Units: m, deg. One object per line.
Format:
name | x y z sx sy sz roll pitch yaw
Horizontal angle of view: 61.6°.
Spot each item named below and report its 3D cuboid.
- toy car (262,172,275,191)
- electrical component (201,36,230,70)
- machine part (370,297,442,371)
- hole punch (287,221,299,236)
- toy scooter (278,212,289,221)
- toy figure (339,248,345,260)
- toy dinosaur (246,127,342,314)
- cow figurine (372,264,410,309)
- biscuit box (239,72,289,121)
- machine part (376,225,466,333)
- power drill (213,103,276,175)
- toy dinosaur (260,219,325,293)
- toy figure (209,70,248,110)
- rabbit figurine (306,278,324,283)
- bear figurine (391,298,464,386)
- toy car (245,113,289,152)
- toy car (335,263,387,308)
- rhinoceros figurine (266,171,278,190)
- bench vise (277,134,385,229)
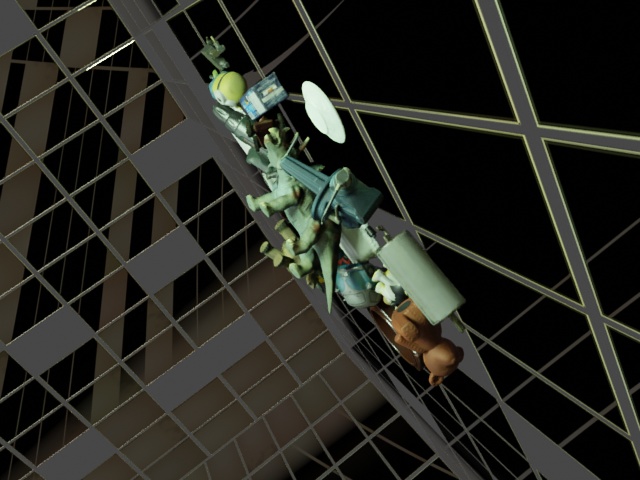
toy car | -0.105 -0.148 1.644 0.201 0.073 0.056 59 173 -32
electrical component | -0.263 -0.471 1.356 0.078 0.045 0.102 39 180 -28
machine part | 0.215 0.222 1.366 0.201 0.087 0.201 48 171 28
hole punch | -0.025 -0.059 1.574 0.116 0.092 0.142 10 154 10
toy scooter | -0.045 -0.074 1.407 0.135 0.075 0.184 25 174 -39
toy figure | -0.001 -0.005 1.345 0.154 0.058 0.064 39 136 -25
toy dinosaur | -0.024 -0.053 1.201 0.404 0.192 0.131 59 163 -6
cow figurine | 0.180 0.115 1.216 0.098 0.068 0.167 37 166 29
biscuit box | -0.128 -0.313 1.191 0.059 0.063 0.203 55 171 -15
machine part | 0.184 0.068 0.982 0.243 0.079 0.079 51 170 13
power drill | -0.178 -0.268 1.468 0.232 0.086 0.207 34 165 11
toy dinosaur | -0.057 0.047 1.441 0.198 0.105 0.472 40 -176 -21
toy figure | -0.241 -0.398 1.393 0.180 0.082 0.089 -125 47 -60
rabbit figurine | -0.013 0.056 1.777 0.121 0.162 0.173 46 -161 -55
bear figurine | 0.238 0.215 1.126 0.195 0.120 0.132 53 167 -7
toy car | -0.119 -0.249 1.232 0.202 0.089 0.053 68 -168 -85
toy car | 0.100 0.112 1.287 0.161 0.109 0.103 17 -111 -51
rhinoceros figurine | -0.082 -0.156 1.426 0.190 0.112 0.073 116 136 -66
bench vise | 0.007 -0.104 1.052 0.241 0.129 0.223 34 -179 17
